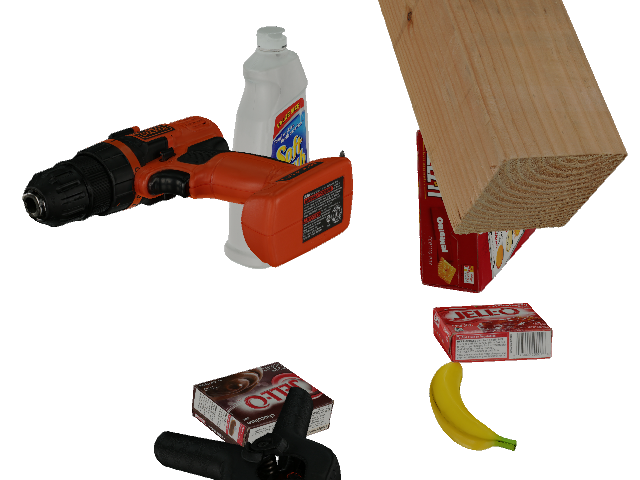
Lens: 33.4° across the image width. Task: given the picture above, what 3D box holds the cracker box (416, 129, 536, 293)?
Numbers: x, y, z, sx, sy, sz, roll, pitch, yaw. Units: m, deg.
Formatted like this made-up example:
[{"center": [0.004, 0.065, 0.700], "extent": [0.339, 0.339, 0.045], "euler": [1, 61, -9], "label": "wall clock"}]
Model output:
[{"center": [0.168, -0.061, 1.118], "extent": [0.072, 0.164, 0.213], "euler": [6, 22, 27], "label": "cracker box"}]

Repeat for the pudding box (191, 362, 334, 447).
[{"center": [-0.057, 0.165, 1.057], "extent": [0.113, 0.039, 0.090], "euler": [-13, 29, -40], "label": "pudding box"}]

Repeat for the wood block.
[{"center": [0.116, -0.117, 0.728], "extent": [0.090, 0.206, 0.091], "euler": [-4, -29, -20], "label": "wood block"}]

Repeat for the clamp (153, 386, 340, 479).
[{"center": [-0.046, 0.151, 0.713], "extent": [0.120, 0.039, 0.171], "euler": [-20, 17, -9], "label": "clamp"}]

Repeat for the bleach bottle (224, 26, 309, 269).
[{"center": [-0.057, -0.102, 1.150], "extent": [0.068, 0.251, 0.102], "euler": [20, 32, 36], "label": "bleach bottle"}]

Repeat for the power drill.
[{"center": [-0.086, -0.037, 0.748], "extent": [0.188, 0.057, 0.184], "euler": [18, 30, 31], "label": "power drill"}]

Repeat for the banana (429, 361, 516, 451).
[{"center": [0.166, 0.199, 1.278], "extent": [0.069, 0.037, 0.198], "euler": [10, 21, -17], "label": "banana"}]

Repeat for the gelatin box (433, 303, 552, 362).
[{"center": [0.147, 0.079, 0.925], "extent": [0.089, 0.030, 0.073], "euler": [-2, 14, -5], "label": "gelatin box"}]
